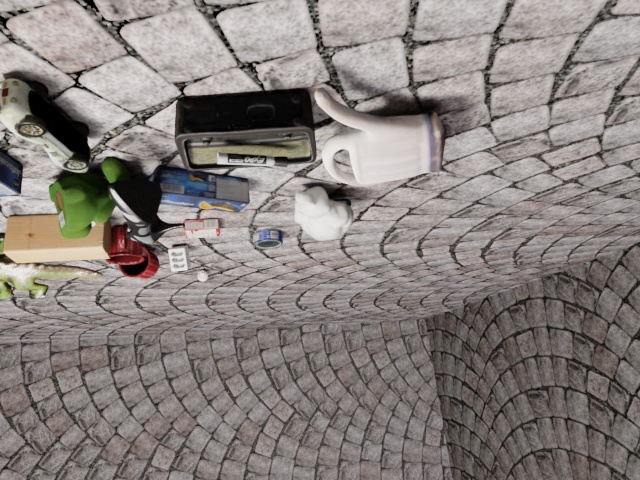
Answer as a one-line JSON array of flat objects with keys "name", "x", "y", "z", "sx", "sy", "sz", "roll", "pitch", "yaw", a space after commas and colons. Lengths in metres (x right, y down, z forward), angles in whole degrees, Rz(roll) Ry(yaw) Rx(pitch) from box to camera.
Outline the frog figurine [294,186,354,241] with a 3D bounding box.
[{"name": "frog figurine", "x": 0.004, "y": -0.061, "z": 1.204, "sx": 0.137, "sy": 0.123, "sz": 0.159, "roll": 9, "pitch": 178, "yaw": 16}]

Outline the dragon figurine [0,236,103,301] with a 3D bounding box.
[{"name": "dragon figurine", "x": -0.807, "y": 0.058, "z": 1.333, "sx": 0.411, "sy": 0.124, "sz": 0.238, "roll": -6, "pitch": 154, "yaw": -6}]

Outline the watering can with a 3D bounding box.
[{"name": "watering can", "x": 0.109, "y": -0.173, "z": 0.898, "sx": 0.224, "sy": 0.105, "sz": 0.343, "roll": -9, "pitch": 162, "yaw": 6}]
